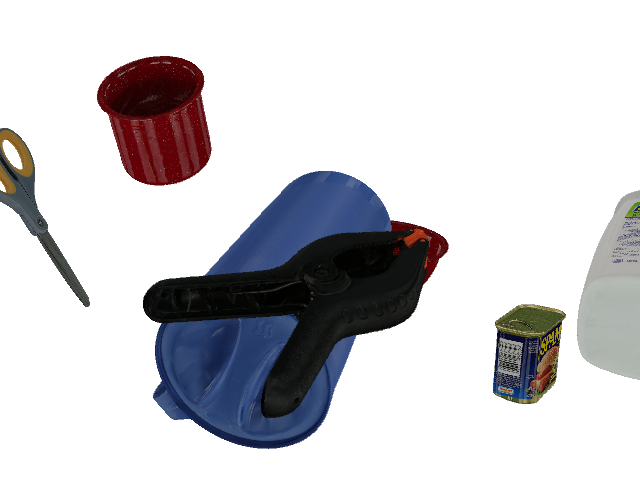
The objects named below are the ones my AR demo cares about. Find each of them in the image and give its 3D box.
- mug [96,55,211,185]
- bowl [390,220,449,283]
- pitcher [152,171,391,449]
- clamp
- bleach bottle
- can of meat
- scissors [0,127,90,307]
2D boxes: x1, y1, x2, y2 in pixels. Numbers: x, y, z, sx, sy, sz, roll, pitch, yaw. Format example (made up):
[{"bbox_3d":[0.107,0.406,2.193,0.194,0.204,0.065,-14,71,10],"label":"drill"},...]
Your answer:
[{"bbox_3d":[-0.145,-0.111,0.949,0.093,0.081,0.117,-16,44,-8],"label":"mug"},{"bbox_3d":[0.049,0.025,1.090,0.162,0.055,0.162,1,17,-1],"label":"bowl"},{"bbox_3d":[-0.030,0.045,0.849,0.149,0.145,0.242,12,31,13],"label":"pitcher"},{"bbox_3d":[0.002,0.038,0.589,0.171,0.039,0.120,-19,43,-26],"label":"clamp"},{"bbox_3d":[0.238,0.012,0.710,0.103,0.068,0.250,9,22,20],"label":"bleach bottle"},{"bbox_3d":[0.231,0.126,1.188,0.058,0.084,0.101,11,16,29],"label":"can of meat"},{"bbox_3d":[-0.283,-0.032,1.073,0.016,0.201,0.096,-24,28,25],"label":"scissors"}]
